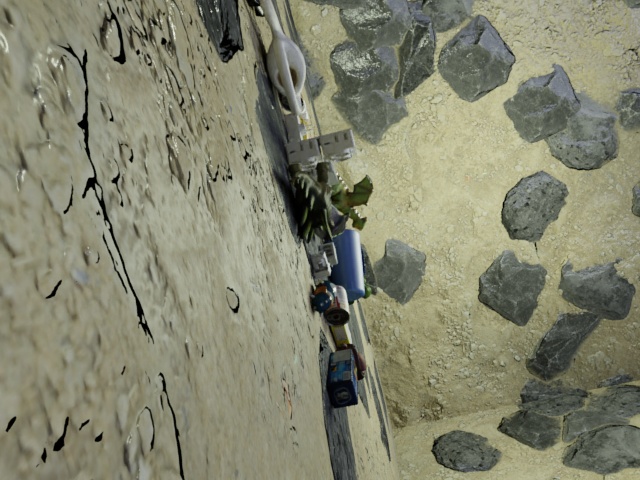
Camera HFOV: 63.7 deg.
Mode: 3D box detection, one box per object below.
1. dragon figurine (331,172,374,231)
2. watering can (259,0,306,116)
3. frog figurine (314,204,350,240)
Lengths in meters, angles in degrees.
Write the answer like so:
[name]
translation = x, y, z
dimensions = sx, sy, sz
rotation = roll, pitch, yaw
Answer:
[dragon figurine]
translation = 0.111, -0.224, 2.233
dimensions = 0.124, 0.242, 0.405
rotation = -69, 148, -73
[watering can]
translation = -0.103, -0.516, 1.410
dimensions = 0.228, 0.104, 0.342
rotation = -93, 169, -66
[frog figurine]
translation = 0.005, -0.082, 1.632
dimensions = 0.161, 0.123, 0.135
rotation = 41, -11, 18
